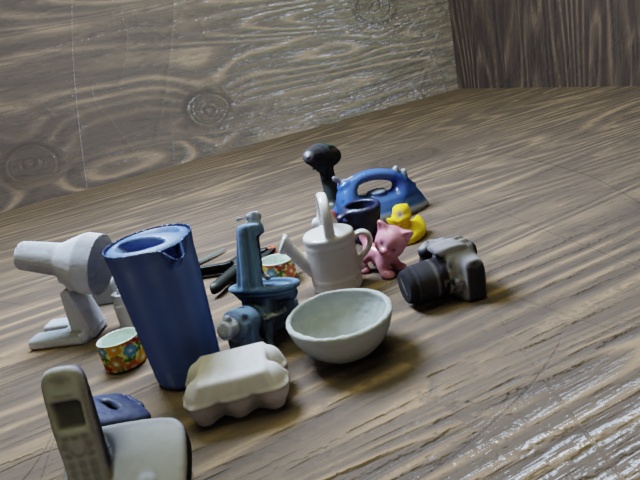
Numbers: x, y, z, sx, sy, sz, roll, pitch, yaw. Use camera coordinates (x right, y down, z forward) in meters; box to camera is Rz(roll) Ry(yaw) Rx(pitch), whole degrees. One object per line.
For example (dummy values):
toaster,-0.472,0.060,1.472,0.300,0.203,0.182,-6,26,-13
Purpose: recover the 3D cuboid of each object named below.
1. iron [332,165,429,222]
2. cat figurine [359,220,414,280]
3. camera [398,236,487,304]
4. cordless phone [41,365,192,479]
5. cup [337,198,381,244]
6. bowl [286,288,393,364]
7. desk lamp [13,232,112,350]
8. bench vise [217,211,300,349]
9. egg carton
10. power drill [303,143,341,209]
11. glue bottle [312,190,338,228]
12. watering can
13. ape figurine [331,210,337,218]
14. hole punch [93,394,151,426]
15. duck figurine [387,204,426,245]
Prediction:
iron,0.151,-0.122,1.455,0.258,0.141,0.118,-17,20,-13
cat figurine,0.125,0.010,1.134,0.067,0.118,0.127,-27,24,-37
camera,0.201,0.050,1.003,0.137,0.101,0.143,-16,20,-12
cordless phone,-0.231,0.222,0.647,0.147,0.185,0.094,-12,19,1
cup,0.091,-0.035,1.316,0.118,0.095,0.091,-25,23,-33
bowl,0.035,0.142,0.882,0.167,0.075,0.167,-11,19,4
desk lamp,-0.493,0.094,1.122,0.203,0.214,0.118,-9,19,8
bench vise,-0.099,0.074,0.930,0.121,0.220,0.207,-10,19,7
egg carton,-0.117,0.202,0.811,0.150,0.069,0.107,-14,19,-5
power drill,0.017,-0.166,1.558,0.075,0.209,0.230,-6,20,17
glue bottle,0.015,-0.021,1.203,0.078,0.173,0.037,-10,19,5
watering can,0.010,0.005,1.101,0.173,0.194,0.100,-20,21,-21
ape figurine,0.031,-0.028,1.336,0.077,0.092,0.076,-6,20,16
hole punch,-0.287,0.241,0.769,0.108,0.091,0.101,9,28,45
duck figurine,0.190,-0.041,1.288,0.105,0.086,0.077,-24,22,-30
